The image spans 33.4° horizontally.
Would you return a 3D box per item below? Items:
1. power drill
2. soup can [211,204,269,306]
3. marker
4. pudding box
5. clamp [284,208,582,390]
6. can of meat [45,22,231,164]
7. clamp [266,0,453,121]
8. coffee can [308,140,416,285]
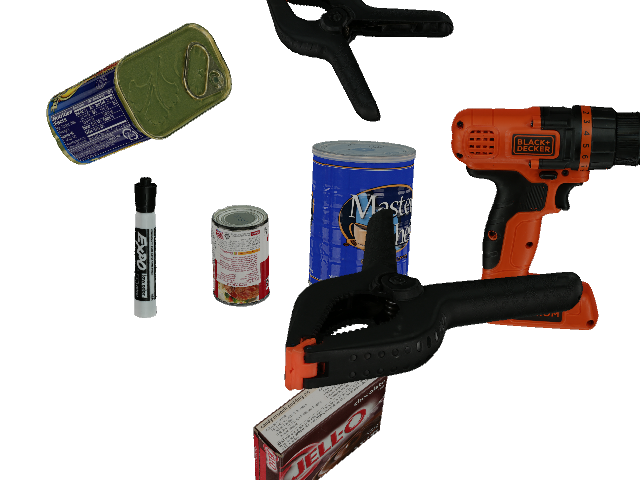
[{"bbox_3d":[0.200,-0.021,0.889,0.184,0.188,0.057,3,20,10],"label":"power drill"},{"bbox_3d":[-0.094,0.017,1.258,0.068,0.102,0.068,0,25,0],"label":"soup can"},{"bbox_3d":[-0.149,0.006,0.907,0.020,0.121,0.020,2,16,-1],"label":"marker"},{"bbox_3d":[0.000,0.148,0.839,0.113,0.090,0.039,-36,62,-26],"label":"pudding box"},{"bbox_3d":[0.043,0.036,0.677,0.209,0.036,0.165,-22,34,-39],"label":"clamp"},{"bbox_3d":[-0.125,-0.098,0.725,0.084,0.057,0.101,-15,19,39],"label":"can of meat"},{"bbox_3d":[0.027,-0.189,0.931,0.120,0.171,0.039,-40,-21,-18],"label":"clamp"},{"bbox_3d":[0.041,-0.024,1.069,0.103,0.140,0.103,2,13,-1],"label":"coffee can"}]
